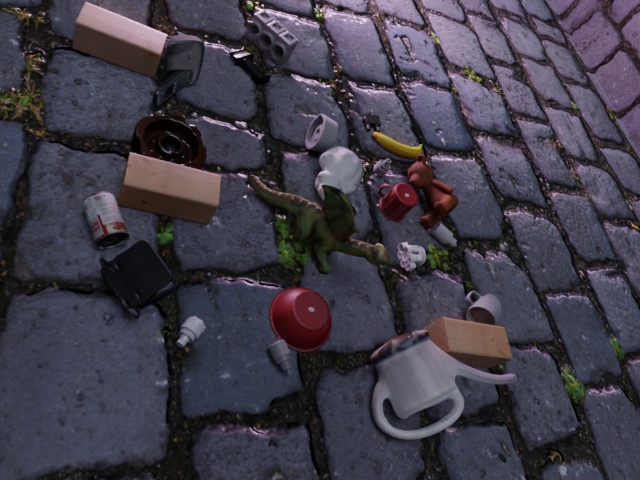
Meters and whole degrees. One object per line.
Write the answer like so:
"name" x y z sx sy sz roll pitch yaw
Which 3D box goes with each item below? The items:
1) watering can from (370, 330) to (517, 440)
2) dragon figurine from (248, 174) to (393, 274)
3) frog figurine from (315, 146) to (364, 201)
"watering can" 0.265 0.312 1.197 0.349 0.102 0.227 -22 70 -14
"dragon figurine" 0.004 -0.063 1.244 0.410 0.238 0.124 42 53 -3
"frog figurine" 0.045 -0.183 1.425 0.136 0.121 0.162 60 36 -10
